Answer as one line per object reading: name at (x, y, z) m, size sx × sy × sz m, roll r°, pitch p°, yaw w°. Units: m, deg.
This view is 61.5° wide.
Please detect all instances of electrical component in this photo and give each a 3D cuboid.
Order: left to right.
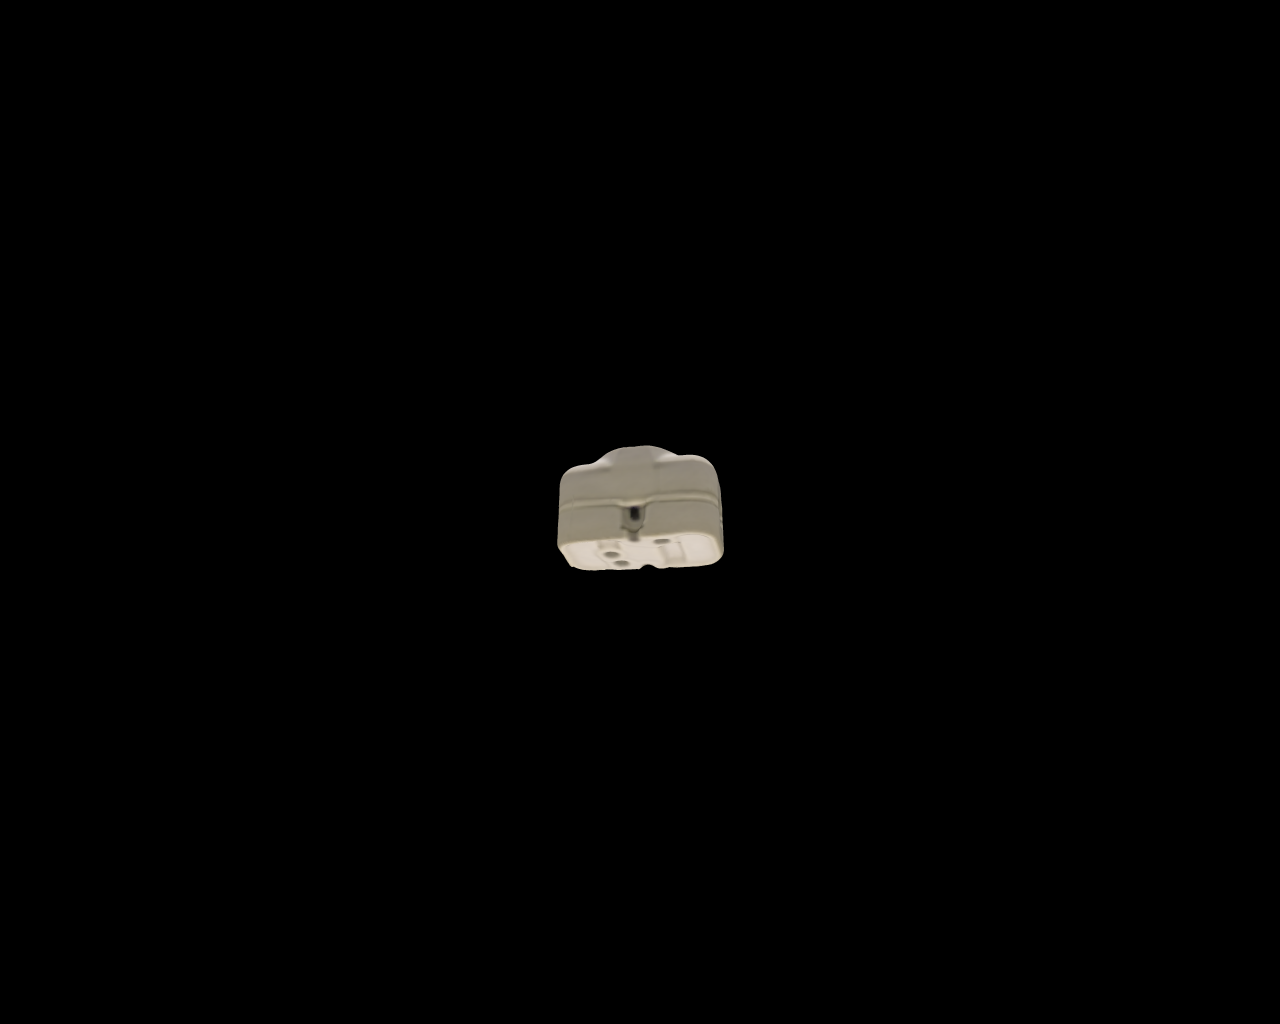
electrical component at (0.001, -0.003, 0.650) m, size 0.095 × 0.059 × 0.053 m, roll -4°, pitch -24°, yaw 9°
